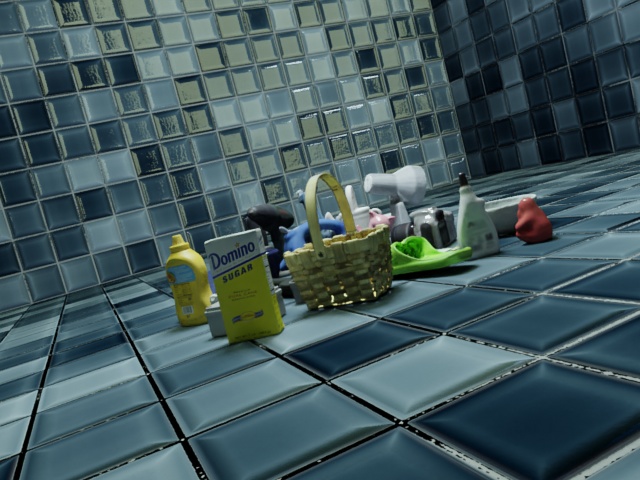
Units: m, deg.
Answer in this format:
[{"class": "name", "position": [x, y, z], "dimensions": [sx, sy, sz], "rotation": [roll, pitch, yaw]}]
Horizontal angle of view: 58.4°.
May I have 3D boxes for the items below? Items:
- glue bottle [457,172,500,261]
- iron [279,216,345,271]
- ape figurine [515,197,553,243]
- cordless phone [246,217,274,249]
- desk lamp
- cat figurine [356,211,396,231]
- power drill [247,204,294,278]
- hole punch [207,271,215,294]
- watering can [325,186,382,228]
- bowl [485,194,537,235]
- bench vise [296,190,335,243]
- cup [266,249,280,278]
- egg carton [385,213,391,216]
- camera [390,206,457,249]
[{"class": "glue bottle", "position": [0.302, -0.050, 1.138], "dimensions": [0.078, 0.173, 0.037], "rotation": [-15, 6, -1]}, {"class": "iron", "position": [0.014, 0.005, 1.502], "dimensions": [0.259, 0.141, 0.118], "rotation": [-17, 6, -25]}, {"class": "ape figurine", "position": [0.425, -0.042, 1.153], "dimensions": [0.078, 0.092, 0.076], "rotation": [-16, 6, -15]}, {"class": "cordless phone", "position": [-0.208, 0.024, 1.675], "dimensions": [0.148, 0.185, 0.094], "rotation": [-17, 6, -27]}, {"class": "desk lamp", "position": [0.223, -0.105, 1.699], "dimensions": [0.203, 0.213, 0.117], "rotation": [-16, 6, -18]}, {"class": "cat figurine", "position": [0.150, -0.024, 1.565], "dimensions": [0.127, 0.118, 0.067], "rotation": [-9, 8, 45]}, {"class": "power drill", "position": [-0.122, -0.004, 1.598], "dimensions": [0.075, 0.208, 0.230], "rotation": [-13, 6, 18]}, {"class": "hole punch", "position": [-0.263, 0.123, 1.296], "dimensions": [0.108, 0.091, 0.101], "rotation": [-13, 6, 19]}, {"class": "watering can", "position": [0.101, -0.071, 1.776], "dimensions": [0.173, 0.194, 0.101], "rotation": [-15, 6, -8]}, {"class": "bowl", "position": [0.431, -0.053, 1.350], "dimensions": [0.167, 0.075, 0.167], "rotation": [-14, 5, 2]}, {"class": "bench vise", "position": [0.002, -0.051, 1.697], "dimensions": [0.206, 0.220, 0.122], "rotation": [-9, 8, 43]}, {"class": "cup", "position": [-0.139, 0.078, 1.406], "dimensions": [0.091, 0.095, 0.118], "rotation": [-13, 6, 17]}, {"class": "egg carton", "position": [0.206, -0.044, 1.885], "dimensions": [0.107, 0.069, 0.150], "rotation": [-13, 6, 19]}, {"class": "camera", "position": [0.251, -0.027, 1.417], "dimensions": [0.136, 0.101, 0.143], "rotation": [-11, 7, 33]}]
